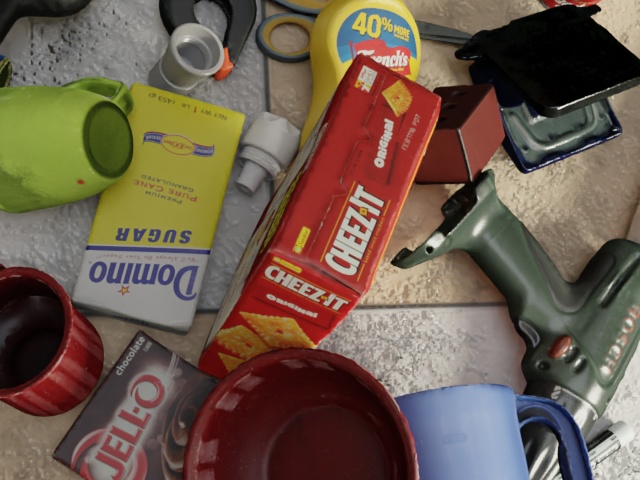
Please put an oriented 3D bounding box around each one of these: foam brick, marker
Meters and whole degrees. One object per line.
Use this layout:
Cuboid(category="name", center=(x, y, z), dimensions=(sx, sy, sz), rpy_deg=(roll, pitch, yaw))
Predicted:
Cuboid(category="foam brick", center=(0.108, -0.086, 0.857), dimensions=(0.078, 0.053, 0.051), rpy_deg=(-51, 132, -44))
Cuboid(category="marker", center=(0.204, 0.186, 0.865), dimensions=(0.121, 0.020, 0.020), rpy_deg=(-31, 87, -17))

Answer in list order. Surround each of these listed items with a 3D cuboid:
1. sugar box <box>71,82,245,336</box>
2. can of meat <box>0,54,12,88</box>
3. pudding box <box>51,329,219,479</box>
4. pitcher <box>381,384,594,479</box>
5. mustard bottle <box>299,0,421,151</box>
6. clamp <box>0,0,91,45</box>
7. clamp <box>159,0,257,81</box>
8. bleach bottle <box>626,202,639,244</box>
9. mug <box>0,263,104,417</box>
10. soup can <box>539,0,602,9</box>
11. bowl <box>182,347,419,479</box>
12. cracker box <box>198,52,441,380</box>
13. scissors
Cuboid(category="sugar box", center=(-0.123, -0.023, 0.818), dimensions=(0.093, 0.048, 0.176), rpy_deg=(14, 75, -10))
Cuboid(category="can of meat", center=(-0.288, -0.108, 0.792), dimensions=(0.084, 0.057, 0.102), rpy_deg=(25, 74, -9))
Cuboid(category="pudding box", center=(-0.129, 0.137, 0.787), dimensions=(0.090, 0.039, 0.113), rpy_deg=(34, 73, -4))
Cuboid(category="pitcher", center=(0.105, 0.224, 0.726), dimensions=(0.144, 0.149, 0.243), rpy_deg=(8, 62, -42))
Cuboid(category="mustard bottle", center=(0.036, -0.138, 0.857), dimensions=(0.096, 0.058, 0.191), rpy_deg=(8, 83, -31))
Cuboid(category="clamp", center=(-0.245, -0.206, 0.803), dimensions=(0.164, 0.036, 0.209), rpy_deg=(47, 53, 6))
Cuboid(category="clamp", center=(-0.088, -0.219, 0.870), dimensions=(0.120, 0.039, 0.171), rpy_deg=(-21, 88, -11))
Cuboid(category="bleach bottle", center=(0.352, -0.080, 0.932), dimensions=(0.102, 0.068, 0.250), rpy_deg=(29, 72, -7))
Cuboid(category="mug", center=(-0.208, 0.067, 0.754), dimensions=(0.093, 0.081, 0.117), rpy_deg=(-32, 65, -4))
Cuboid(category="soup can", center=(0.234, -0.242, 0.915), dimensions=(0.068, 0.102, 0.068), rpy_deg=(3, 78, -13))
Cuboid(category="bowl", center=(-0.006, 0.151, 0.690), dimensions=(0.162, 0.055, 0.162), rpy_deg=(-4, 79, 22))
Cuboid(category="cracker box", center=(-0.005, 0.001, 0.736), dimensions=(0.072, 0.214, 0.164), rpy_deg=(26, 59, -6))
Cuboid(category="scissors", center=(0.033, -0.170, 0.900), dimensions=(0.201, 0.016, 0.096), rpy_deg=(24, 76, -8))
